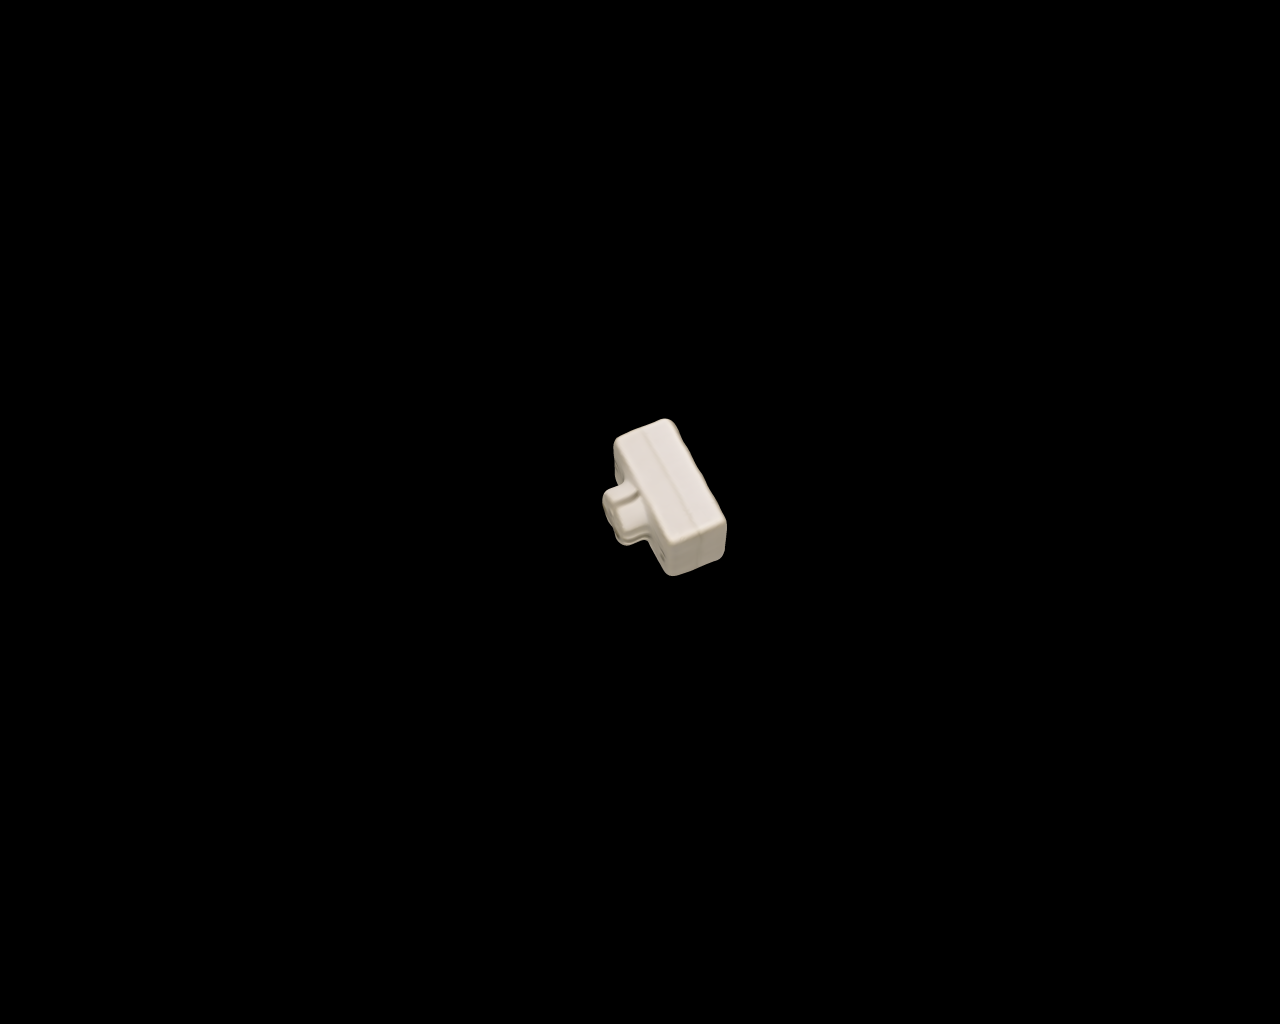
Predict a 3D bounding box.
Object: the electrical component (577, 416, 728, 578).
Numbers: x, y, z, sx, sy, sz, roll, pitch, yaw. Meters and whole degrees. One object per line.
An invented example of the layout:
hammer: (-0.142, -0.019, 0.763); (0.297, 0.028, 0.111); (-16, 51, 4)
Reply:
electrical component: (0.001, -0.003, 0.650); (0.076, 0.083, 0.047); (-21, -28, -12)
